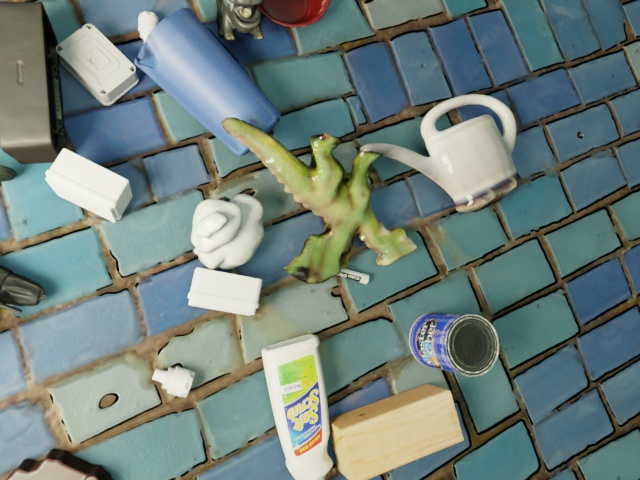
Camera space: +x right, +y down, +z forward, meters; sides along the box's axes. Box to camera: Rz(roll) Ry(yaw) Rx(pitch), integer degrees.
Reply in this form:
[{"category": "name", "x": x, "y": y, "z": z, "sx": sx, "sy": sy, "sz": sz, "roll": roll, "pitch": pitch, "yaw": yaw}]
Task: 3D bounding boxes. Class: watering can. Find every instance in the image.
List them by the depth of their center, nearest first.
[{"category": "watering can", "x": 0.257, "y": -0.154, "z": 1.000, "sx": 0.350, "sy": 0.103, "sz": 0.224, "roll": -25, "pitch": 89, "yaw": -19}]

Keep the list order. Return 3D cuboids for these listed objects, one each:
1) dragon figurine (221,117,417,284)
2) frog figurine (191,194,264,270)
[{"category": "dragon figurine", "x": 0.003, "y": -0.045, "z": 0.885, "sx": 0.409, "sy": 0.122, "sz": 0.244, "roll": 11, "pitch": 82, "yaw": -29}, {"category": "frog figurine", "x": -0.146, "y": -0.018, "z": 0.835, "sx": 0.122, "sy": 0.158, "sz": 0.139, "roll": 46, "pitch": 73, "yaw": -7}]
